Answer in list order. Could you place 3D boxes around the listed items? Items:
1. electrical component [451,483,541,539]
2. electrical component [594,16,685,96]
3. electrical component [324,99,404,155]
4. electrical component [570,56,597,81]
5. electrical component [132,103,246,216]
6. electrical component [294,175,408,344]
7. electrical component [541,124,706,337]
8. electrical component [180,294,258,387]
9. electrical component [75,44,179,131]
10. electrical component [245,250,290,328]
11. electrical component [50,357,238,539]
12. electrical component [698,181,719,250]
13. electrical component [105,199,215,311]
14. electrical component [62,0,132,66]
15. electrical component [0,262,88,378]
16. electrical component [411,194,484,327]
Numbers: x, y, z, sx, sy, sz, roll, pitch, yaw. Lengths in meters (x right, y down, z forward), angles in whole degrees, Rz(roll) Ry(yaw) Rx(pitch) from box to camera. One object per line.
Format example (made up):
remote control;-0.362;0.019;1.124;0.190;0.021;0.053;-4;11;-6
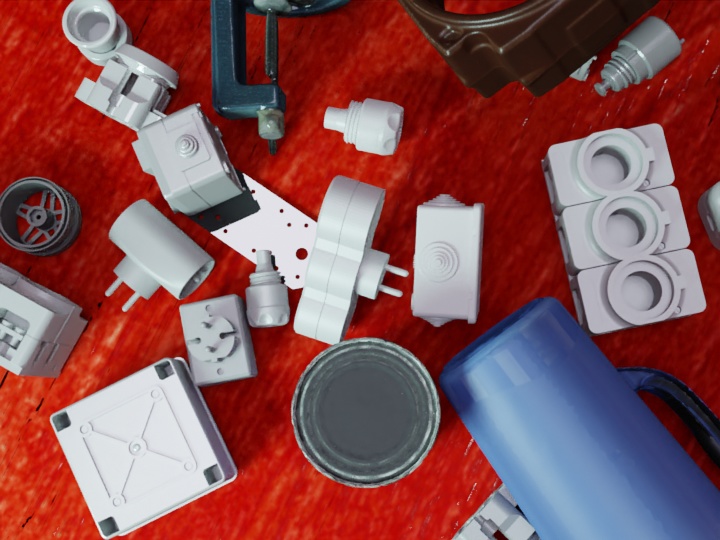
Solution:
electrical component;0.110;0.206;0.822;0.057;0.058;0.078;42;86;10
electrical component;0.223;-0.170;0.870;0.078;0.040;0.040;-40;82;-2
electrical component;0.003;-0.119;0.875;0.062;0.043;0.043;12;84;6
electrical component;0.170;-0.201;0.866;0.061;0.061;0.096;24;85;6
electrical component;-0.137;-0.085;0.847;0.061;0.096;0.061;-24;82;1
electrical component;0.000;0.000;0.830;0.074;0.052;0.138;18;120;6
electrical component;0.205;-0.030;0.843;0.089;0.061;0.150;-12;82;2
electrical component;-0.114;0.055;0.843;0.047;0.076;0.065;-12;82;2
electrical component;-0.185;-0.148;0.883;0.078;0.058;0.057;28;88;6
electrical component;-0.076;0.015;0.867;0.035;0.035;0.061;-6;82;3
electrical component;-0.169;0.139;0.846;0.109;0.056;0.108;-26;82;0
electrical component;0.321;-0.055;0.840;0.095;0.059;0.053;-20;82;1
electrical component;-0.172;-0.003;0.870;0.077;0.044;0.079;41;87;7
electrical component;-0.216;-0.197;0.892;0.045;0.055;0.045;0;83;3
electrical component;-0.302;0.022;0.852;0.150;0.089;0.061;28;85;6
electrical component;0.068;-0.008;0.829;0.048;0.100;0.099;3;94;8
